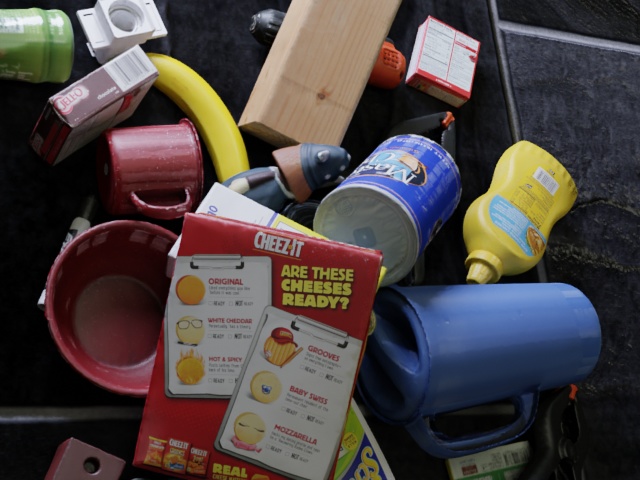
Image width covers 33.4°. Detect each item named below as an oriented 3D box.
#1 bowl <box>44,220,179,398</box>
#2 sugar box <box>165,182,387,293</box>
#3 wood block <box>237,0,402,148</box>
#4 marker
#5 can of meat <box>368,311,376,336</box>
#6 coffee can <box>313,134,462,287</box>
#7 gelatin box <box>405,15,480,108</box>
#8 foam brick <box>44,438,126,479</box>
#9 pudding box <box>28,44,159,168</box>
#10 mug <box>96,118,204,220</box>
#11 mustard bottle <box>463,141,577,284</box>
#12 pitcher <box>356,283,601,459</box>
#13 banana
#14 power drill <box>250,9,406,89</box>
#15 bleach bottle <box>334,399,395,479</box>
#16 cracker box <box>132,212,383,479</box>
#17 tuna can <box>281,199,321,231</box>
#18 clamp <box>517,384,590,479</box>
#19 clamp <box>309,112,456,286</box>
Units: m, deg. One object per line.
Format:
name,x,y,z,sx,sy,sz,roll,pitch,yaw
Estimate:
bowl,-0.172,0.066,0.955,0.161,0.055,0.162,10,67,-25
sugar box,-0.039,0.029,0.953,0.176,0.048,0.093,26,58,6
wood block,0.004,-0.192,1.088,0.090,0.090,0.206,25,85,-16
marker,-0.228,0.010,0.975,0.020,0.020,0.121,25,60,-16
can of meat,-0.010,0.090,1.010,0.101,0.084,0.057,-25,81,-32
coffee can,0.068,-0.031,1.028,0.103,0.103,0.140,47,35,-2
gelatin box,0.144,-0.208,1.248,0.073,0.030,0.089,23,60,-15
foam brick,-0.203,0.211,0.882,0.053,0.051,0.078,28,59,-14
pudding box,-0.212,-0.124,0.998,0.113,0.090,0.039,-39,91,-34
mug,-0.157,-0.058,0.992,0.081,0.093,0.117,-5,44,-24
mustard bottle,0.211,-0.017,1.183,0.096,0.058,0.191,43,56,-10
pitcher,0.163,0.114,1.065,0.242,0.145,0.149,-3,108,-31
banana,-0.125,-0.121,1.075,0.069,0.037,0.198,-42,90,-17
power drill,0.014,-0.270,1.194,0.184,0.057,0.187,16,66,-24
bleach bottle,0.038,0.244,0.984,0.102,0.068,0.251,-31,87,-35
cracker box,-0.048,0.097,0.879,0.164,0.072,0.214,13,93,4
tuna can,-0.007,0.001,1.067,0.086,0.034,0.086,17,47,-19
clamp,0.239,0.222,1.096,0.120,0.039,0.171,34,47,-36
clamp,0.080,-0.069,1.152,0.164,0.036,0.209,35,62,-10
